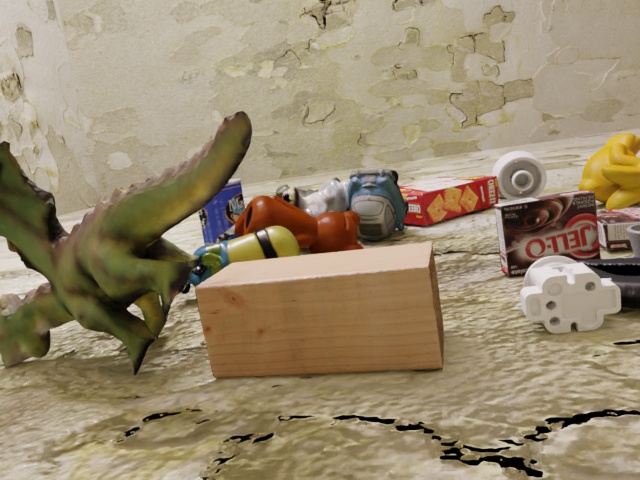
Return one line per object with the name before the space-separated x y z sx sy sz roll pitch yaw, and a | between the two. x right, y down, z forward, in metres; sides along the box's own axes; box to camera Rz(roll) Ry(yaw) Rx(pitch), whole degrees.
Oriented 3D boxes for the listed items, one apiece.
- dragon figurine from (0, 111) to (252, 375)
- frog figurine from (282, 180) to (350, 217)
dragon figurine | -0.238 -0.004 0.508 0.242 0.403 0.124 29 28 -4
frog figurine | 0.003 -0.049 0.982 0.160 0.134 0.125 -7 48 -30
